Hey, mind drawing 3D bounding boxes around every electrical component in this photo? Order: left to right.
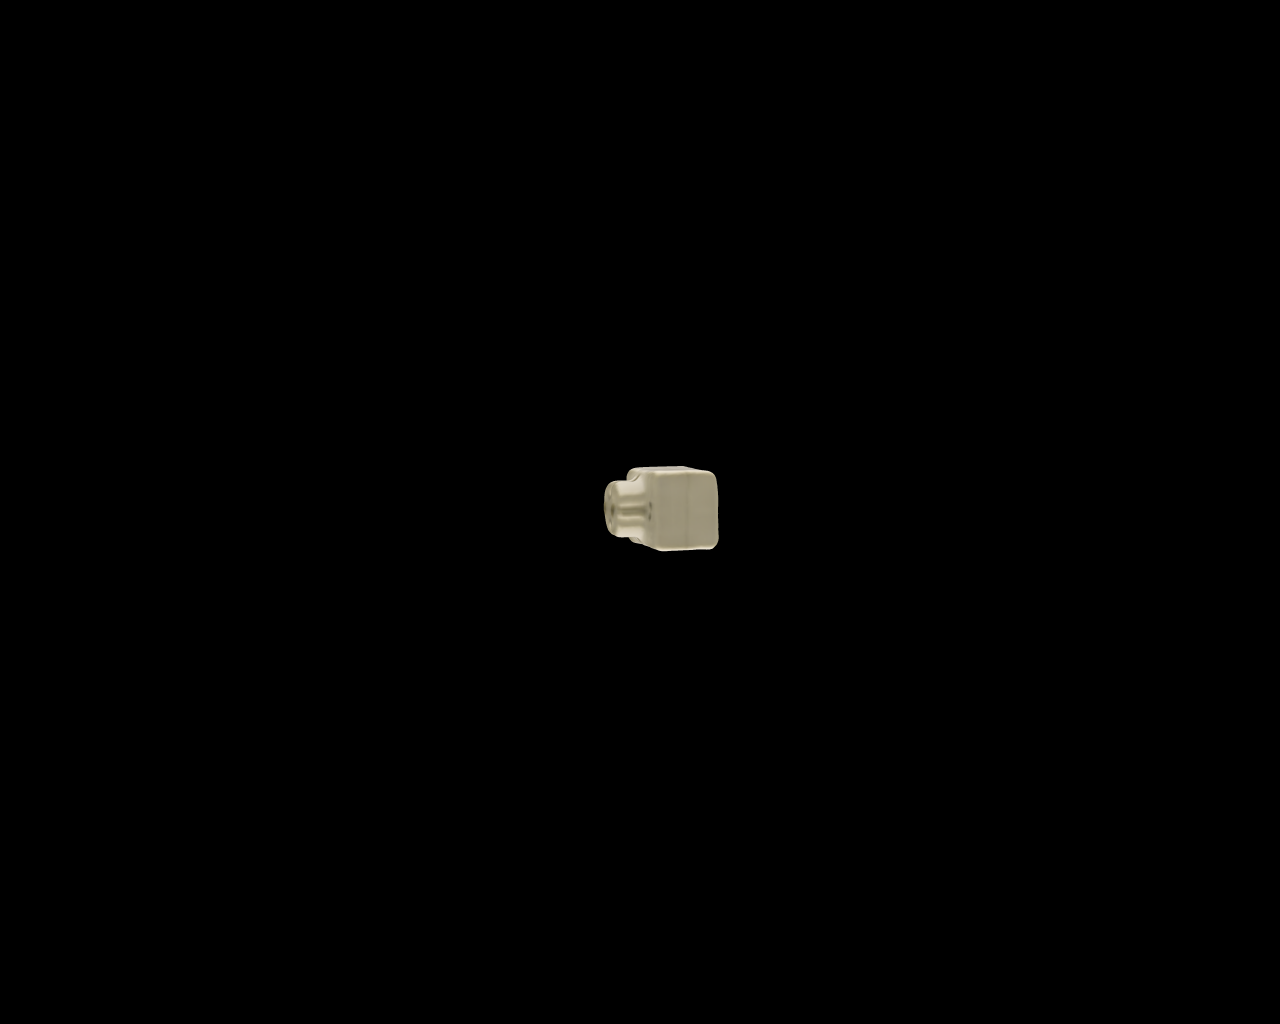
[{"bbox_3d":[0.001,-0.003,0.650,0.077,0.047,0.066,-1,5,-15],"label":"electrical component"}]
